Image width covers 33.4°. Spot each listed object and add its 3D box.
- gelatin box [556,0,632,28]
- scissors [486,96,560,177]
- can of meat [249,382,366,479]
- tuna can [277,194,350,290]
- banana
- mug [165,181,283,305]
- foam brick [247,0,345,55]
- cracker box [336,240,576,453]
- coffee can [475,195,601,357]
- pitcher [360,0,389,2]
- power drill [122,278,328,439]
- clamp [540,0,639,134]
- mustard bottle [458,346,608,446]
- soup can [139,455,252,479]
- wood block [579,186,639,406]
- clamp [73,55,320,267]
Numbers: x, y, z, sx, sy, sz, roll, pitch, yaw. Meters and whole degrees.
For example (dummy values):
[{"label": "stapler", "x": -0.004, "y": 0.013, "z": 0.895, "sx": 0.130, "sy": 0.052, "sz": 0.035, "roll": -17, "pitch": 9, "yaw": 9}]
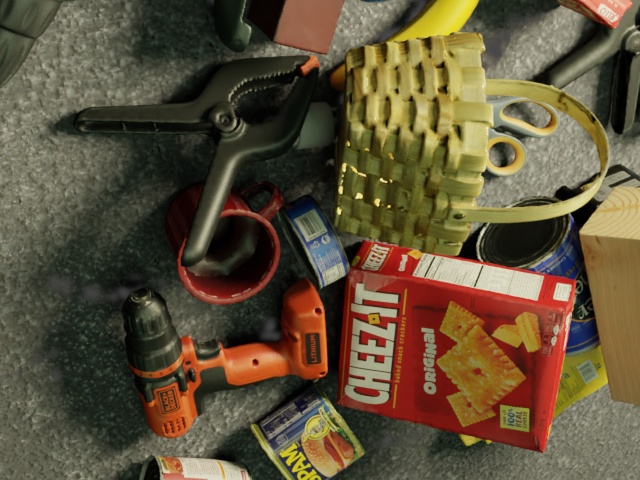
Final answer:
[{"label": "gelatin box", "x": 0.226, "y": -0.229, "z": 0.962, "sx": 0.073, "sy": 0.089, "sz": 0.030, "roll": 27, "pitch": 103, "yaw": -31}, {"label": "scissors", "x": 0.136, "y": -0.113, "z": 1.031, "sx": 0.201, "sy": 0.016, "sz": 0.096, "roll": 6, "pitch": 118, "yaw": -18}, {"label": "can of meat", "x": -0.011, "y": 0.210, "z": 1.116, "sx": 0.084, "sy": 0.057, "sz": 0.102, "roll": -35, "pitch": 124, "yaw": -5}, {"label": "tuna can", "x": -0.007, "y": 0.001, "z": 0.991, "sx": 0.033, "sy": 0.086, "sz": 0.086, "roll": -28, "pitch": 123, "yaw": -8}, {"label": "banana", "x": 0.091, "y": -0.200, "z": 0.957, "sx": 0.069, "sy": 0.037, "sz": 0.198, "roll": 36, "pitch": 96, "yaw": -9}, {"label": "mug", "x": -0.083, "y": -0.010, "z": 0.956, "sx": 0.117, "sy": 0.081, "sz": 0.093, "roll": -43, "pitch": 124, "yaw": 4}, {"label": "foam brick", "x": -0.021, "y": -0.194, "z": 0.889, "sx": 0.051, "sy": 0.078, "sz": 0.053, "roll": 10, "pitch": 112, "yaw": -25}, {"label": "cracker box", "x": 0.129, "y": 0.104, "z": 1.042, "sx": 0.214, "sy": 0.072, "sz": 0.164, "roll": 11, "pitch": 117, "yaw": 14}, {"label": "coffee can", "x": 0.237, "y": 0.038, "z": 1.098, "sx": 0.103, "sy": 0.103, "sz": 0.140, "roll": -38, "pitch": 123, "yaw": 0}, {"label": "pitcher", "x": 0.013, "y": -0.301, "z": 0.817, "sx": 0.149, "sy": 0.145, "sz": 0.242, "roll": -18, "pitch": 129, "yaw": 19}, {"label": "power drill", "x": -0.089, "y": 0.097, "z": 1.013, "sx": 0.187, "sy": 0.057, "sz": 0.184, "roll": -15, "pitch": 134, "yaw": -12}, {"label": "clamp", "x": 0.288, "y": -0.193, "z": 1.037, "sx": 0.120, "sy": 0.039, "sz": 0.171, "roll": 10, "pitch": 110, "yaw": -32}, {"label": "mustard bottle", "x": 0.236, "y": 0.168, "z": 1.192, "sx": 0.191, "sy": 0.058, "sz": 0.096, "roll": -36, "pitch": 127, "yaw": -2}, {"label": "soup can", "x": -0.128, "y": 0.257, "z": 1.087, "sx": 0.102, "sy": 0.068, "sz": 0.068, "roll": 11, "pitch": 111, "yaw": -27}, {"label": "wood block", "x": 0.328, "y": 0.060, "z": 1.046, "sx": 0.090, "sy": 0.091, "sz": 0.206, "roll": -43, "pitch": 127, "yaw": -38}, {"label": "clamp", "x": -0.092, "y": -0.099, "z": 0.908, "sx": 0.164, "sy": 0.036, "sz": 0.209, "roll": 45, "pitch": 74, "yaw": 8}]
